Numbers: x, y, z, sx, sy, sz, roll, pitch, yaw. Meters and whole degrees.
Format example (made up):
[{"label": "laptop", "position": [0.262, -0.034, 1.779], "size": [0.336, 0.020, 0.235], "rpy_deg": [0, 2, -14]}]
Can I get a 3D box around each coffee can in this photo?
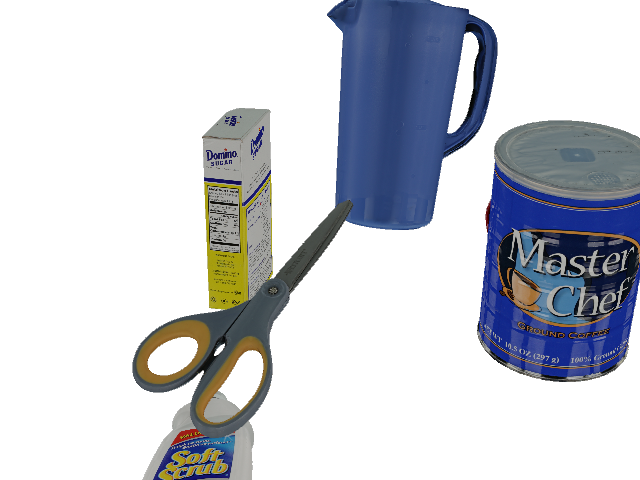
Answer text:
[{"label": "coffee can", "position": [0.159, 0.006, 0.697], "size": [0.103, 0.140, 0.103], "rpy_deg": [0, 30, 0]}]

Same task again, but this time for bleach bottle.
[{"label": "bleach bottle", "position": [-0.109, 0.205, 0.908], "size": [0.102, 0.068, 0.251], "rpy_deg": [-2, 23, 0]}]

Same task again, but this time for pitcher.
[{"label": "pitcher", "position": [0.090, -0.138, 1.149], "size": [0.149, 0.243, 0.144], "rpy_deg": [12, 14, 30]}]

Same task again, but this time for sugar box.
[{"label": "sugar box", "position": [-0.078, -0.030, 1.021], "size": [0.048, 0.176, 0.093], "rpy_deg": [4, 24, 13]}]

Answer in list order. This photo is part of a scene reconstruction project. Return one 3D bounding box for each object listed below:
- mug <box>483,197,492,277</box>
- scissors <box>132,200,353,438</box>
[{"label": "mug", "position": [0.187, 0.004, 0.964], "size": [0.093, 0.081, 0.117], "rpy_deg": [-15, 40, -29]}, {"label": "scissors", "position": [-0.051, 0.037, 0.686], "size": [0.096, 0.201, 0.016], "rpy_deg": [10, -41, 13]}]
